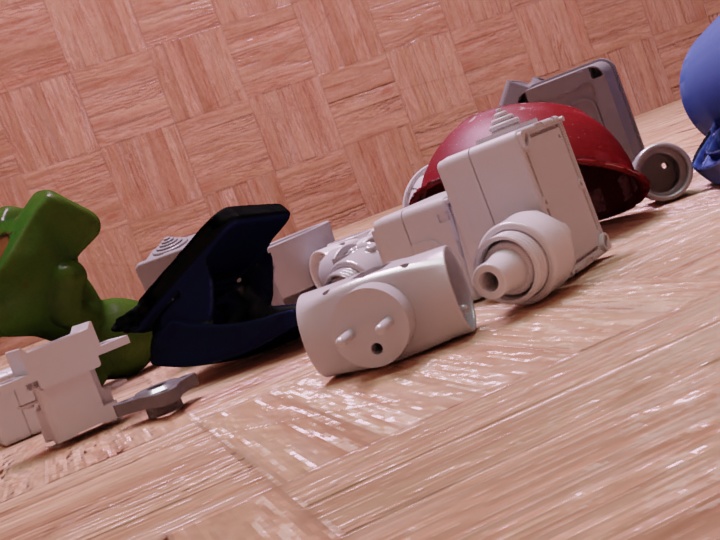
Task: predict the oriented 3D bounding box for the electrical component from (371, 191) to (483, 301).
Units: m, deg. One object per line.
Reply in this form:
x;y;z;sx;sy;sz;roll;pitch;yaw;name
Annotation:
0.058;-0.016;0.653;0.061;0.061;0.096;-17;5;35;electrical component

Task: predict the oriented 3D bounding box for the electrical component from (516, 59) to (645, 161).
0.185;-0.108;0.882;0.078;0.113;0.057;-18;8;26;electrical component

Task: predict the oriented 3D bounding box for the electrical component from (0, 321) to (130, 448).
-0.178;0.070;0.650;0.081;0.063;0.042;-22;3;-29;electrical component

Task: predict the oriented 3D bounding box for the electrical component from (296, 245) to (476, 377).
0.009;0.023;0.502;0.077;0.043;0.079;-19;4;15;electrical component

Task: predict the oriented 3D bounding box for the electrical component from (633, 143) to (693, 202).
0.210;-0.068;0.757;0.040;0.040;0.046;-20;-1;5;electrical component

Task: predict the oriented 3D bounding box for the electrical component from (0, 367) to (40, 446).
-0.233;0.089;0.777;0.077;0.047;0.066;-22;5;-26;electrical component

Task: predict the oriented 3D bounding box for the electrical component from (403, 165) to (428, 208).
0.080;-0.055;0.937;0.080;0.080;0.051;-21;10;-5;electrical component

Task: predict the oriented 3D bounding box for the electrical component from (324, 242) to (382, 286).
-0.004;0.013;0.699;0.048;0.048;0.062;-16;13;46;electrical component

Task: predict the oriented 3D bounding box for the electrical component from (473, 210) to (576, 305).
0.076;-0.003;0.524;0.043;0.043;0.062;-17;6;37;electrical component

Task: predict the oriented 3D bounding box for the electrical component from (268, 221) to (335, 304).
-0.067;0.002;1.010;0.108;0.060;0.108;-22;5;2;electrical component

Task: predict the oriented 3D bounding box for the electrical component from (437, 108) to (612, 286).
0.084;-0.039;0.586;0.061;0.096;0.062;-19;4;36;electrical component

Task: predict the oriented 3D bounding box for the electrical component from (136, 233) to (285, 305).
-0.113;0.014;0.837;0.100;0.099;0.048;-20;17;8;electrical component

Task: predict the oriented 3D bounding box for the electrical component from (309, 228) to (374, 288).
0.007;-0.011;0.951;0.077;0.044;0.079;-23;5;-34;electrical component

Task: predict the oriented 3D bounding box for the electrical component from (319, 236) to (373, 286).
0.000;0.000;0.835;0.045;0.045;0.055;-24;5;-39;electrical component

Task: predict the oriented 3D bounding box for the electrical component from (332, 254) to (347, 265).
0.026;-0.002;0.767;0.081;0.042;0.064;-19;1;4;electrical component

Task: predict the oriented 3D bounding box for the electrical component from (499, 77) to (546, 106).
0.174;-0.141;0.977;0.089;0.055;0.050;22;17;19;electrical component
